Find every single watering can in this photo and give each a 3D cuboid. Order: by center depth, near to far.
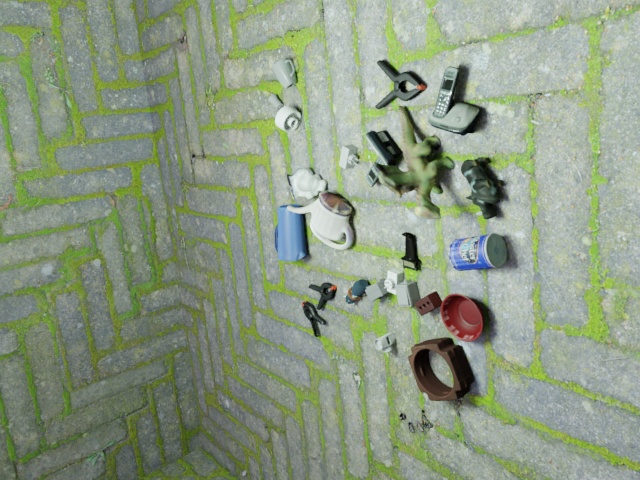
[{"bbox_3d":[0.006,-0.106,2.099,0.351,0.105,0.219,38,130,23],"label":"watering can"}]

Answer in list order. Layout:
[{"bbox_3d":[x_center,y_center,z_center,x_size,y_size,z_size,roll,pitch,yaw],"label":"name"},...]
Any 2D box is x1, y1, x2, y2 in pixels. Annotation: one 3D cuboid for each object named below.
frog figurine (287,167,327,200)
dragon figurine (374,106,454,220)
[{"bbox_3d":[-0.044,-0.240,2.167,0.159,0.122,0.138,-9,86,17],"label":"frog figurine"},{"bbox_3d":[0.277,-0.239,1.624,0.415,0.245,0.120,60,145,16],"label":"dragon figurine"}]
